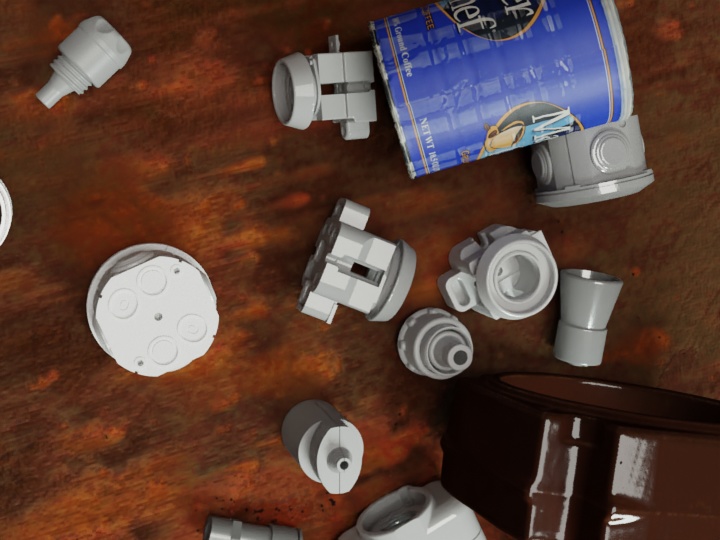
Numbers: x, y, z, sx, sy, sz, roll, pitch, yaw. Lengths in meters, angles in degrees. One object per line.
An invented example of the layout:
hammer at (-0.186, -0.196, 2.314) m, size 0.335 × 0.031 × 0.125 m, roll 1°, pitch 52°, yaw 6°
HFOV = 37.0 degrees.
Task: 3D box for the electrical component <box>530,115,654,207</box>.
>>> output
electrical component at (0.155, -0.073, 0.727) m, size 0.080 × 0.080 × 0.051 m, roll -13°, pitch 96°, yaw -15°

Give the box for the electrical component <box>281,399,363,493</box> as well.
electrical component at (-0.021, 0.115, 0.698) m, size 0.043 × 0.081 × 0.043 m, roll -2°, pitch 98°, yaw -16°

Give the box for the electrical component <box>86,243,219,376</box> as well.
electrical component at (-0.128, 0.025, 0.670) m, size 0.080 × 0.051 × 0.080 m, roll -2°, pitch 98°, yaw -16°

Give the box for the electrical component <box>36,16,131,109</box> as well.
electrical component at (-0.169, -0.122, 0.647) m, size 0.061 × 0.035 × 0.035 m, roll -45°, pitch 107°, yaw -4°

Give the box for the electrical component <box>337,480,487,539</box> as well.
electrical component at (0.035, 0.189, 0.739) m, size 0.095 × 0.054 × 0.059 m, roll -28°, pitch 104°, yaw -11°

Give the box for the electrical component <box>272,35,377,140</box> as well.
electrical component at (-0.024, -0.115, 0.686) m, size 0.055 × 0.048 × 0.066 m, roll -8°, pitch 100°, yaw -23°

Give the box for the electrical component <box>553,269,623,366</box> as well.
electrical component at (0.159, 0.035, 0.763) m, size 0.044 × 0.044 × 0.065 m, roll 5°, pitch 100°, yaw -17°

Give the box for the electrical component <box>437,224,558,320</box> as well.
electrical component at (0.099, 0.002, 0.732) m, size 0.078 × 0.057 × 0.058 m, roll -29°, pitch 104°, yaw -11°

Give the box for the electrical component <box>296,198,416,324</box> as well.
electrical component at (0.000, 0.000, 0.702) m, size 0.057 × 0.058 × 0.078 m, roll 22°, pitch 91°, yaw -15°

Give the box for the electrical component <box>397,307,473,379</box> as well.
electrical component at (0.056, 0.053, 0.723) m, size 0.048 × 0.062 × 0.048 m, roll -2°, pitch 98°, yaw -17°
